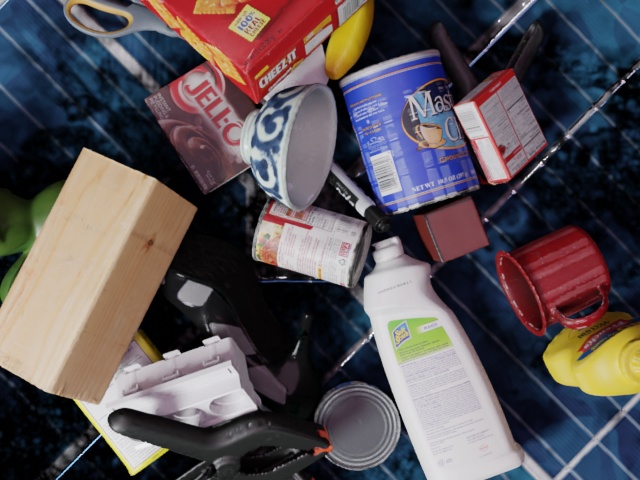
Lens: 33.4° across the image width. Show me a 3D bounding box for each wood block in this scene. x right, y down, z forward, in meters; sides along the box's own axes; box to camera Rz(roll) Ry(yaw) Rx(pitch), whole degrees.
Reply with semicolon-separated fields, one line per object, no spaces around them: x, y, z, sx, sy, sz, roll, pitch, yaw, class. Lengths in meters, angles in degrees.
-0.209;0.035;0.977;0.090;0.090;0.206;23;83;25;wood block

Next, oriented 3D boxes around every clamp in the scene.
-0.094;0.209;0.989;0.209;0.036;0.165;-2;129;-18;clamp
0.179;-0.144;1.078;0.120;0.039;0.171;-10;98;-4;clamp

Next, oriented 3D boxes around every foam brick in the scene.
0.128;-0.010;1.055;0.053;0.078;0.051;-22;92;-2;foam brick

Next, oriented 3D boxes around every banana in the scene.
0.020;-0.247;1.052;0.069;0.037;0.198;-12;70;-4;banana

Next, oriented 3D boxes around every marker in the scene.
0.032;-0.046;1.041;0.020;0.020;0.121;-39;50;-3;marker

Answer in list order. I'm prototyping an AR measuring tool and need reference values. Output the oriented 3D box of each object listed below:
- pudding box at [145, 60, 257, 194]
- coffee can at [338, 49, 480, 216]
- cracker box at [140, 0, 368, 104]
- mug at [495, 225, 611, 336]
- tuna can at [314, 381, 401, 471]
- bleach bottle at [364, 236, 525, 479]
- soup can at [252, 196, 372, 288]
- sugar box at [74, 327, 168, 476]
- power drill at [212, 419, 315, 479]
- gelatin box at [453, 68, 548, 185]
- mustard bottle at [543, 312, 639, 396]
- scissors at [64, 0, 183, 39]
-0.106;-0.115;1.058;0.090;0.039;0.113;-32;98;-3;pudding box
0.087;-0.102;1.040;0.103;0.103;0.140;-17;91;-3;coffee can
-0.079;-0.258;1.006;0.164;0.072;0.214;-44;72;-9;cracker box
0.236;0.043;1.046;0.081;0.117;0.093;-25;129;-8;mug
0.036;0.185;1.070;0.086;0.034;0.086;0;90;-3;tuna can
0.114;0.115;1.061;0.102;0.068;0.251;-19;89;0;bleach bottle
-0.007;0.001;1.041;0.102;0.068;0.068;16;89;11;soup can
-0.199;0.134;1.052;0.093;0.048;0.176;-37;88;-3;sugar box
-0.090;0.279;1.051;0.187;0.057;0.184;-42;91;-2;power drill
0.175;-0.110;1.032;0.073;0.030;0.089;-41;111;-36;gelatin box
0.279;0.108;1.004;0.096;0.191;0.058;-28;91;-3;mustard bottle
-0.153;-0.234;1.071;0.201;0.016;0.096;5;84;-9;scissors
